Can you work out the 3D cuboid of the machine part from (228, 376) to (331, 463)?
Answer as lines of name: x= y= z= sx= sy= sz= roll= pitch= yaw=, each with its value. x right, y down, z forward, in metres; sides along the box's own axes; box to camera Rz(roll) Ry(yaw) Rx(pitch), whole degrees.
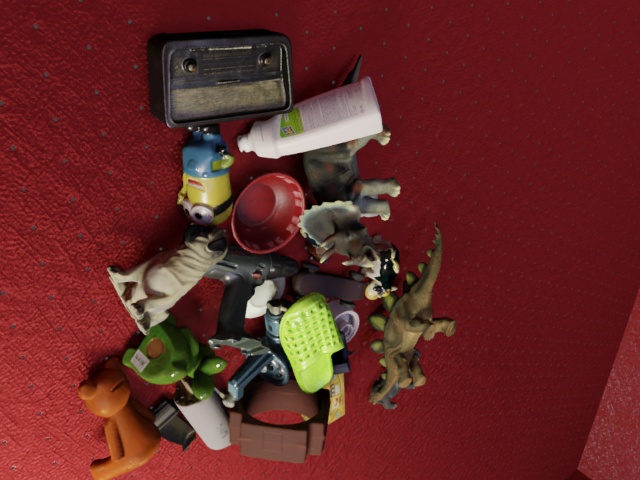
machine part: x=-0.082 y=0.375 z=1.143 sx=0.201 sy=0.201 sz=0.087 roll=5 pitch=108 yaw=5

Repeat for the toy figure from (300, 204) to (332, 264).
toy figure: x=-0.004 y=-0.004 z=1.133 sx=0.064 sy=0.058 sz=0.154 roll=-8 pitch=129 yaw=9

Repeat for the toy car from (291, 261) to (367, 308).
toy car: x=0.021 y=0.102 z=1.210 sx=0.202 sy=0.053 sz=0.089 roll=11 pitch=95 yaw=-38

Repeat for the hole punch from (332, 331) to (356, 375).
hole punch: x=0.013 y=0.277 z=1.226 sx=0.142 sy=0.092 sz=0.115 roll=-11 pitch=140 yaw=2

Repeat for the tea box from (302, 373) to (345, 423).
tea box: x=0.005 y=0.377 z=1.333 sx=0.098 sy=0.068 sz=0.169 roll=-20 pitch=125 yaw=-30

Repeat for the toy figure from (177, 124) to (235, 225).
toy figure: x=-0.187 y=-0.109 z=0.908 sx=0.089 sy=0.082 sz=0.180 roll=-10 pitch=116 yaw=-33

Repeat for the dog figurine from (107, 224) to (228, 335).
dog figurine: x=-0.245 y=0.062 z=0.920 sx=0.190 sy=0.172 sz=0.121 roll=-31 pitch=87 yaw=-25

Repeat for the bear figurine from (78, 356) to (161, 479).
bear figurine: x=-0.380 y=0.321 z=0.973 sx=0.132 sy=0.120 sz=0.195 roll=-23 pitch=107 yaw=23

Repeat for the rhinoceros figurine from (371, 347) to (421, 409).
rhinoceros figurine: x=0.213 y=0.381 z=1.510 sx=0.190 sy=0.073 sz=0.112 roll=-50 pitch=123 yaw=-4

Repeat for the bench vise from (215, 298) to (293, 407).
bench vise: x=-0.115 y=0.239 z=1.110 sx=0.240 sy=0.129 sz=0.223 roll=-43 pitch=156 yaw=-39

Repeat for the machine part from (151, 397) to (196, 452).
machine part: x=-0.304 y=0.380 z=1.105 sx=0.084 sy=0.039 sz=0.138 roll=-45 pitch=132 yaw=-18

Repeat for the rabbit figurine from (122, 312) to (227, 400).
rabbit figurine: x=-0.245 y=0.217 z=1.004 sx=0.121 sy=0.159 sz=0.170 roll=-65 pitch=150 yaw=-5

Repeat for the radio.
radio: x=-0.153 y=-0.261 z=0.857 sx=0.229 sy=0.073 sz=0.131 roll=-17 pitch=123 yaw=-33

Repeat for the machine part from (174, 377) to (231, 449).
machine part: x=-0.236 y=0.361 z=1.120 sx=0.079 sy=0.079 sz=0.242 roll=-34 pitch=129 yaw=-20

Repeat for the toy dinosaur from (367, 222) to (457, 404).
toy dinosaur: x=0.223 y=0.189 z=1.319 sx=0.105 sy=0.199 sz=0.471 roll=21 pitch=98 yaw=-43

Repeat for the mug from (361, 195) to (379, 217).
mug: x=0.082 y=-0.082 z=1.130 sx=0.107 sy=0.110 sz=0.080 roll=-13 pitch=120 yaw=-49

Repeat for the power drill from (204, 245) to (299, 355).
power drill: x=-0.131 y=0.107 z=1.011 sx=0.232 sy=0.086 sz=0.207 roll=18 pitch=65 yaw=-36

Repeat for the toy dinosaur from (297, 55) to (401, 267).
toy dinosaur: x=0.035 y=-0.139 z=1.007 sx=0.192 sy=0.131 sz=0.404 roll=-11 pitch=82 yaw=-16

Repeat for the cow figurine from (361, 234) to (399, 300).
cow figurine: x=0.150 y=0.079 z=1.273 sx=0.068 sy=0.098 sz=0.167 roll=-28 pitch=128 yaw=-34
